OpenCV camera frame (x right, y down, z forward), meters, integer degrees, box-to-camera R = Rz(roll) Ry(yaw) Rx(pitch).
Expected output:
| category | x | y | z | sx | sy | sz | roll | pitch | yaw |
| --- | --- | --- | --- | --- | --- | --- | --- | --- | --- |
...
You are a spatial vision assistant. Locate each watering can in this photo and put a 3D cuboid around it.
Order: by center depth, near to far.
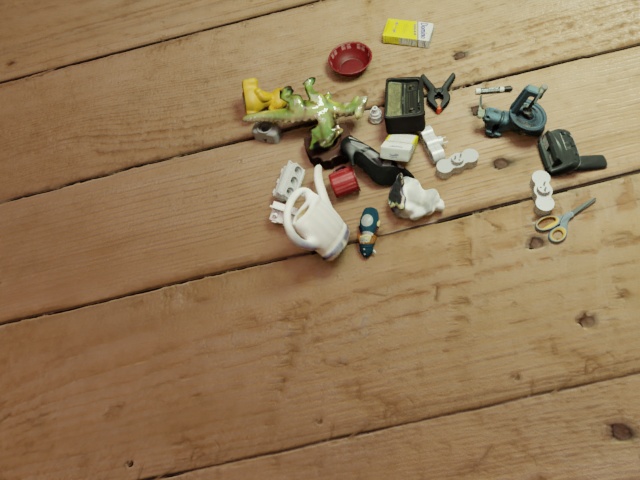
| category | x | y | z | sx | sy | sz | roll | pitch | yaw |
| --- | --- | --- | --- | --- | --- | --- | --- | --- | --- |
| watering can | 0.005 | -0.078 | 1.548 | 0.102 | 0.222 | 0.356 | -32 | 20 | 37 |

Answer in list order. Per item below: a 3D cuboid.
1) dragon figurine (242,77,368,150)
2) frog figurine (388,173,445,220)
| category | x | y | z | sx | sy | sz | roll | pitch | yaw |
| --- | --- | --- | --- | --- | --- | --- | --- | --- | --- |
| dragon figurine | -0.036 | -0.401 | 1.712 | 0.411 | 0.120 | 0.247 | -24 | 60 | -2 |
| frog figurine | 0.295 | -0.125 | 1.580 | 0.159 | 0.120 | 0.141 | 11 | 50 | -24 |
